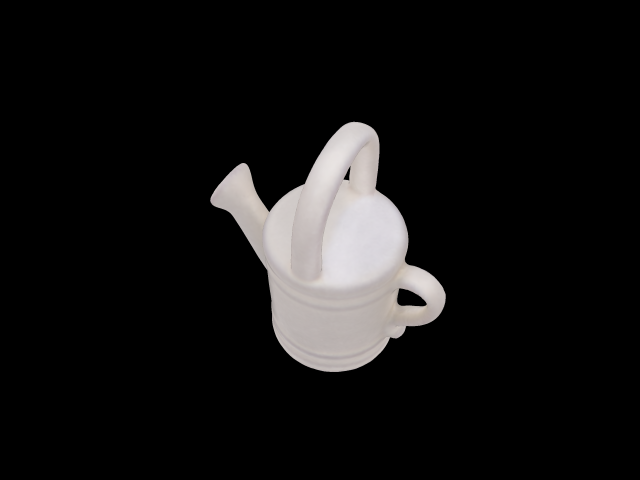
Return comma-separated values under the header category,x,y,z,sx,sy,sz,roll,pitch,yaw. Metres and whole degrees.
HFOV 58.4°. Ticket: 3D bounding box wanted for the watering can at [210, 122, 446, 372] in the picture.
category,x,y,z,sx,sy,sz,roll,pitch,yaw
watering can,0.003,0.003,0.399,0.172,0.194,0.101,7,52,6
